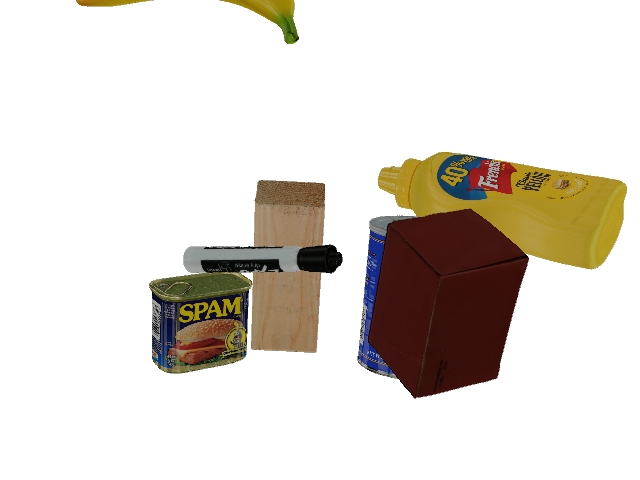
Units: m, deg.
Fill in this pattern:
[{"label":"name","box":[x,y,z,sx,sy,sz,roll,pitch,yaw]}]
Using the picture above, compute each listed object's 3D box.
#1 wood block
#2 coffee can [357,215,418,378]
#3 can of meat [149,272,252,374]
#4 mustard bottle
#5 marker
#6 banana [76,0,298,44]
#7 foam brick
[{"label":"wood block","box":[-0.043,0.033,1.401,0.090,0.206,0.091,3,23,-1]},{"label":"coffee can","box":[0.092,0.054,1.037,0.103,0.140,0.103,5,11,-1]},{"label":"can of meat","box":[-0.122,0.083,1.086,0.101,0.084,0.058,-7,20,-30]},{"label":"mustard bottle","box":[0.135,-0.031,0.839,0.192,0.058,0.096,13,33,25]},{"label":"marker","box":[-0.040,0.013,0.726,0.121,0.020,0.020,-1,0,30]},{"label":"banana","box":[-0.102,-0.206,0.863,0.198,0.069,0.037,12,-40,16]},{"label":"foam brick","box":[0.062,0.031,0.537,0.052,0.078,0.051,-9,37,-25]}]
